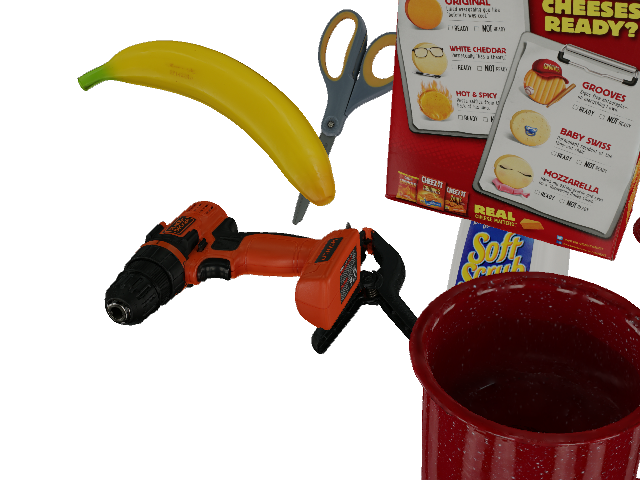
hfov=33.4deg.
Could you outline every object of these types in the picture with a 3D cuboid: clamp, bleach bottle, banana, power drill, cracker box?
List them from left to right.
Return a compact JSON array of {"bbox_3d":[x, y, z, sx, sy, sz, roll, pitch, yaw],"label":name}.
[{"bbox_3d":[-0.066,-0.092,0.738,0.198,0.069,0.037,26,-9,11],"label":"banana"},{"bbox_3d":[-0.070,0.026,0.914,0.188,0.057,0.184,9,31,18],"label":"power drill"},{"bbox_3d":[0.062,0.056,1.149,0.120,0.171,0.039,8,-40,7],"label":"clamp"},{"bbox_3d":[0.148,0.000,0.848,0.103,0.251,0.067,13,15,40],"label":"bleach bottle"},{"bbox_3d":[0.133,-0.105,0.676,0.164,0.214,0.072,17,43,18],"label":"cracker box"}]

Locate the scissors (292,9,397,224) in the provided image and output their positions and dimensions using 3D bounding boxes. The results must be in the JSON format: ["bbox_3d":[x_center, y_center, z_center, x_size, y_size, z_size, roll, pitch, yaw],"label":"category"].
[{"bbox_3d":[0.030,-0.111,0.972,0.096,0.202,0.016,4,-5,15],"label":"scissors"}]

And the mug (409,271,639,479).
[{"bbox_3d":[0.092,0.072,0.403,0.117,0.081,0.093,5,36,11],"label":"mug"}]

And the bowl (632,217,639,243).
[{"bbox_3d":[0.417,0.018,1.149,0.162,0.055,0.162,-1,25,0],"label":"bowl"}]
